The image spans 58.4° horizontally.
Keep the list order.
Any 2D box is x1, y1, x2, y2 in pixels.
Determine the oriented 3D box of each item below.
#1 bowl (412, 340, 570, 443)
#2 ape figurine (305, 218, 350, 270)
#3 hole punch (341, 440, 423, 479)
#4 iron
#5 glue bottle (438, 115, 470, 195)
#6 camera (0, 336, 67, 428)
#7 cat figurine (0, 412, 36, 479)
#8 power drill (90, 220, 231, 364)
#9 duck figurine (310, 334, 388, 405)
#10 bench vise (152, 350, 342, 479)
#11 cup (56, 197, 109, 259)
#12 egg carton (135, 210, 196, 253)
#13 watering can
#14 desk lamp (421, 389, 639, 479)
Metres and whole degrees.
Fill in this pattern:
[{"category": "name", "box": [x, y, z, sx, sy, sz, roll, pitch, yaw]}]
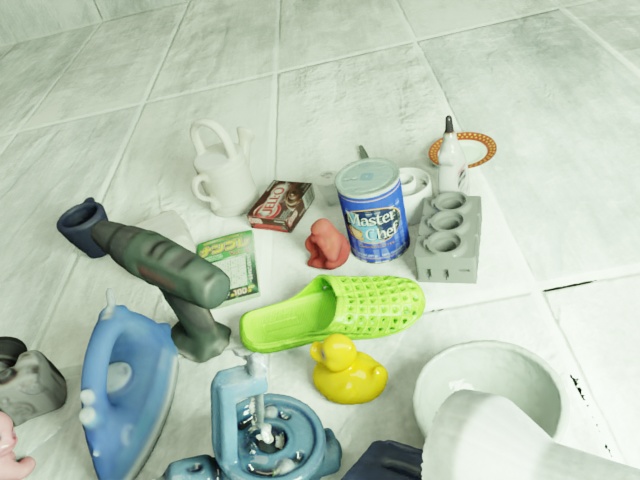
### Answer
[{"category": "bowl", "box": [0.190, 0.198, 0.644, 0.167, 0.075, 0.167, -9, 39, 8]}, {"category": "ape figurine", "box": [0.009, 0.003, 0.929, 0.076, 0.092, 0.077, -20, 39, -5]}, {"category": "hole punch", "box": [0.082, 0.257, 0.595, 0.108, 0.091, 0.101, 10, 45, 29]}, {"category": "iron", "box": [-0.272, 0.190, 0.757, 0.118, 0.142, 0.258, -12, 38, 4]}, {"category": "glue bottle", "box": [0.219, -0.129, 0.953, 0.037, 0.173, 0.078, 10, 45, 29]}, {"category": "camera", "box": [-0.463, 0.197, 0.846, 0.143, 0.101, 0.136, -20, 38, -5]}, {"category": "cat figurine", "box": [-0.430, 0.275, 0.726, 0.067, 0.118, 0.128, 4, 42, 23]}, {"category": "power drill", "box": [-0.214, 0.075, 0.823, 0.228, 0.209, 0.076, 13, 47, 31]}, {"category": "duck figurine", "box": [0.033, 0.158, 0.736, 0.104, 0.086, 0.077, 7, 44, 26]}, {"category": "bench vise", "box": [-0.087, 0.220, 0.594, 0.208, 0.220, 0.121, -33, 41, -20]}, {"category": "cup", "box": [-0.441, -0.020, 1.108, 0.091, 0.095, 0.117, -13, 38, 3]}, {"category": "egg carton", "box": [-0.284, 0.009, 1.040, 0.107, 0.069, 0.150, -25, 39, -12]}, {"category": "watering can", "box": [-0.189, -0.153, 1.104, 0.100, 0.194, 0.173, -2, 40, 16]}, {"category": "desk lamp", "box": [0.197, 0.237, 0.481, 0.202, 0.214, 0.118, 15, 48, 33]}]
